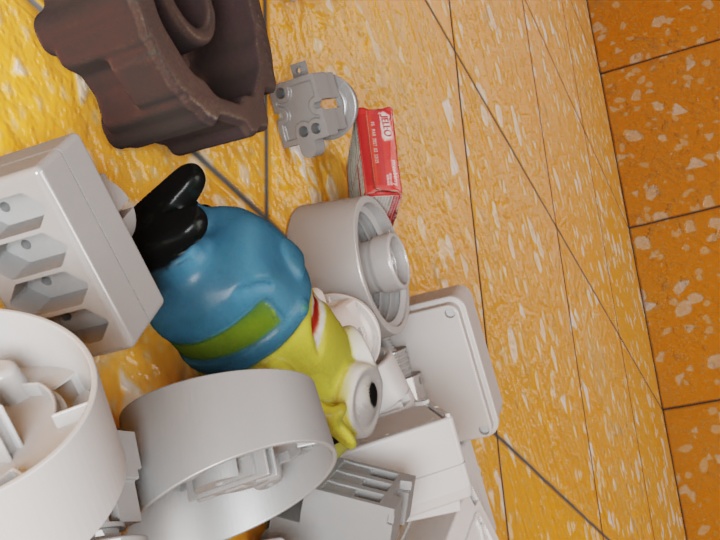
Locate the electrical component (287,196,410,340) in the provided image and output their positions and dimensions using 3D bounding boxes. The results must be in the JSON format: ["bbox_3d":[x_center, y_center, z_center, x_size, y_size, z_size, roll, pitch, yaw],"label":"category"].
[{"bbox_3d":[0.000,0.000,0.748,0.108,0.060,0.108,-14,90,-70],"label":"electrical component"}]

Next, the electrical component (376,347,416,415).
[{"bbox_3d":[0.007,0.084,0.722,0.047,0.055,0.055,67,21,-13],"label":"electrical component"}]

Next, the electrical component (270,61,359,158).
[{"bbox_3d":[-0.031,-0.115,0.764,0.055,0.048,0.066,-26,102,-62],"label":"electrical component"}]

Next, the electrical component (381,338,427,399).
[{"bbox_3d":[0.026,0.089,0.783,0.043,0.043,0.081,-18,94,-70],"label":"electrical component"}]

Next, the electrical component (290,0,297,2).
[{"bbox_3d":[-0.028,-0.235,0.822,0.081,0.064,0.042,-59,131,-63],"label":"electrical component"}]

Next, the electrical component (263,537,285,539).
[{"bbox_3d":[-0.045,0.170,0.533,0.075,0.047,0.083,-50,124,-66],"label":"electrical component"}]

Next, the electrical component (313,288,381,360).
[{"bbox_3d":[-0.020,0.047,0.668,0.057,0.058,0.078,-33,108,-66],"label":"electrical component"}]

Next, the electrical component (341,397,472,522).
[{"bbox_3d":[0.014,0.125,0.664,0.062,0.096,0.061,-165,-121,-79],"label":"electrical component"}]

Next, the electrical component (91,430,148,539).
[{"bbox_3d":[-0.109,0.093,0.415,0.066,0.048,0.055,27,44,-65],"label":"electrical component"}]

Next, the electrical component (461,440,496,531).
[{"bbox_3d":[0.077,0.172,0.859,0.076,0.047,0.083,-39,114,-67],"label":"electrical component"}]

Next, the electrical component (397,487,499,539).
[{"bbox_3d":[0.069,0.227,0.766,0.108,0.056,0.108,63,22,-8],"label":"electrical component"}]

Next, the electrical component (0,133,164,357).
[{"bbox_3d":[-0.119,-0.016,0.455,0.075,0.047,0.083,-68,140,-58],"label":"electrical component"}]

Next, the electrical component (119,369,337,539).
[{"bbox_3d":[-0.060,0.084,0.482,0.099,0.099,0.064,34,40,-62],"label":"electrical component"}]

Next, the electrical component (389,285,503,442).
[{"bbox_3d":[0.059,0.076,0.833,0.057,0.078,0.113,-43,118,-71],"label":"electrical component"}]

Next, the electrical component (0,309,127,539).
[{"bbox_3d":[-0.124,0.056,0.328,0.099,0.099,0.064,-71,148,-57],"label":"electrical component"}]
